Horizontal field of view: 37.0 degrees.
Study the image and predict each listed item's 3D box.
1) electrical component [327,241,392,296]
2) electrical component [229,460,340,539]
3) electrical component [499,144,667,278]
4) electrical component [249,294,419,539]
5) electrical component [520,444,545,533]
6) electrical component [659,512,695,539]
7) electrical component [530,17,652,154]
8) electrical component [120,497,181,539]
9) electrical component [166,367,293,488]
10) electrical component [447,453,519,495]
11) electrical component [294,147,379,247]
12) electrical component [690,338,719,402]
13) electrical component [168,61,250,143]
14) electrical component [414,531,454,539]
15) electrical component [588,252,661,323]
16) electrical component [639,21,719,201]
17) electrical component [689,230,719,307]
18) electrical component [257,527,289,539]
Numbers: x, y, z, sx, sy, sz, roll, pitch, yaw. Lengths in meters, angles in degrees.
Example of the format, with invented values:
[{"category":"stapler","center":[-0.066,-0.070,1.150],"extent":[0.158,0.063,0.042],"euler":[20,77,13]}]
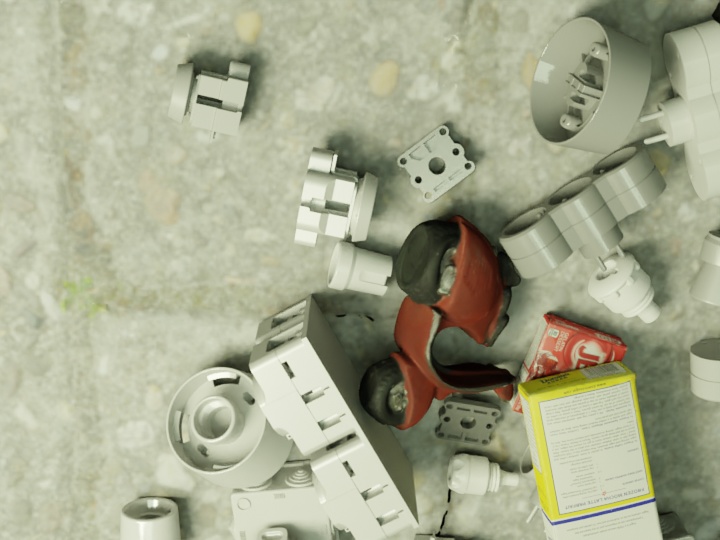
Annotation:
[{"category":"electrical component","center":[0.000,0.000,0.896],"extent":[0.046,0.040,0.040],"euler":[13,106,-10]},{"category":"electrical component","center":[-0.067,0.221,0.956],"extent":[0.100,0.048,0.099],"euler":[-5,107,2]},{"category":"electrical component","center":[0.189,-0.034,0.874],"extent":[0.138,0.052,0.073],"euler":[-34,103,1]},{"category":"electrical component","center":[-0.023,0.128,0.899],"extent":[0.060,0.105,0.186],"euler":[-28,105,8]},{"category":"electrical component","center":[0.176,0.194,0.950],"extent":[0.077,0.043,0.079],"euler":[30,94,-9]},{"category":"electrical component","center":[0.259,0.275,0.975],"extent":[0.100,0.048,0.099],"euler":[-13,106,3]},{"category":"electrical component","center":[0.178,-0.140,0.827],"extent":[0.064,0.099,0.099],"euler":[15,106,-12]},{"category":"electrical component","center":[-0.187,0.234,0.957],"extent":[0.055,0.055,0.047],"euler":[0,103,-1]},{"category":"electrical component","center":[-0.112,0.133,0.916],"extent":[0.099,0.064,0.099],"euler":[-5,71,15]},{"category":"electrical component","center":[0.110,0.183,0.954],"extent":[0.061,0.035,0.035],"euler":[7,107,-5]},{"category":"electrical component","center":[-0.018,-0.055,0.870],"extent":[0.057,0.058,0.078],"euler":[12,106,-1]},{"category":"electrical component","center":[0.350,0.064,0.911],"extent":[0.138,0.052,0.073],"euler":[-6,107,1]},{"category":"electrical component","center":[-0.121,-0.136,0.851],"extent":[0.055,0.048,0.066],"euler":[11,106,-12]},{"category":"electrical component","center":[0.076,0.270,0.975],"extent":[0.055,0.048,0.066],"euler":[2,107,7]},{"category":"electrical component","center":[0.226,0.019,0.902],"extent":[0.062,0.048,0.048],"euler":[41,102,-18]},{"category":"electrical component","center":[0.260,-0.121,0.855],"extent":[0.074,0.052,0.138],"euler":[-16,106,4]},{"category":"electrical component","center":[0.303,-0.001,0.895],"extent":[0.045,0.045,0.055],"euler":[10,106,-4]},{"category":"electrical component","center":[-0.071,0.267,0.908],"extent":[0.058,0.078,0.057],"euler":[-6,126,3]}]
